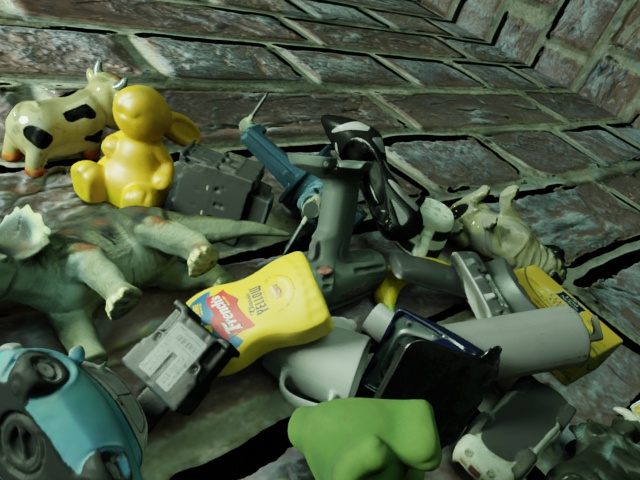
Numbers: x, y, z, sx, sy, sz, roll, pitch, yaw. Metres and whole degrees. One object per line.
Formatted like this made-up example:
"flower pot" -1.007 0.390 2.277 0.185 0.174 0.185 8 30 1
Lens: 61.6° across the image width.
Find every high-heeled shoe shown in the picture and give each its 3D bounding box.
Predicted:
"high-heeled shoe" 0.064 -0.097 0.830 0.249 0.086 0.145 40 42 11

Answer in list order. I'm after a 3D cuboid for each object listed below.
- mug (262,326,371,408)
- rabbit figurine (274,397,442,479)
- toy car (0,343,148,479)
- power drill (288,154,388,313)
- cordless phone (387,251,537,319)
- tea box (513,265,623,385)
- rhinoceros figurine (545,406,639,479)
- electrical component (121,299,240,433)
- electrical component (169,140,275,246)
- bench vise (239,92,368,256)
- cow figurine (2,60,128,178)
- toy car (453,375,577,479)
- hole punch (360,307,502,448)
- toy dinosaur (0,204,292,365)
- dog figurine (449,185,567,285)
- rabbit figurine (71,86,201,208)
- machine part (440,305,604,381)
"mug" -0.011 0.136 0.578 0.107 0.080 0.109 17 39 16
"rabbit figurine" 0.026 0.223 0.446 0.159 0.121 0.170 11 50 -9
"toy car" -0.194 0.150 0.431 0.162 0.109 0.103 41 20 11
"power drill" -0.001 -0.002 0.665 0.232 0.207 0.086 -5 7 -42
"cordless phone" 0.187 0.073 0.739 0.184 0.088 0.147 14 37 -25
"tea box" 0.342 0.120 0.799 0.098 0.068 0.170 -11 45 -38
"rhinoceros figurine" 0.323 0.258 0.604 0.190 0.073 0.112 -13 38 -39
"electrical component" -0.139 0.122 0.488 0.075 0.047 0.119 39 75 19
"electrical component" -0.132 -0.061 0.738 0.134 0.114 0.058 20 37 0
"bench vise" -0.038 -0.098 0.821 0.240 0.129 0.224 42 27 -2
"cow figurine" -0.347 -0.178 0.767 0.086 0.127 0.195 37 39 15
"toy car" 0.228 0.216 0.618 0.202 0.056 0.074 -16 43 -44
"hole punch" 0.113 0.148 0.587 0.116 0.142 0.092 23 10 -13
"toy dinosaur" -0.221 0.017 0.591 0.192 0.131 0.405 37 31 20
"dog figurine" 0.316 0.013 0.935 0.190 0.121 0.172 49 -13 -20
"rabbit figurine" -0.233 -0.127 0.722 0.122 0.173 0.162 29 39 16
"machine part" 0.231 0.129 0.653 0.243 0.079 0.079 -7 40 -8
